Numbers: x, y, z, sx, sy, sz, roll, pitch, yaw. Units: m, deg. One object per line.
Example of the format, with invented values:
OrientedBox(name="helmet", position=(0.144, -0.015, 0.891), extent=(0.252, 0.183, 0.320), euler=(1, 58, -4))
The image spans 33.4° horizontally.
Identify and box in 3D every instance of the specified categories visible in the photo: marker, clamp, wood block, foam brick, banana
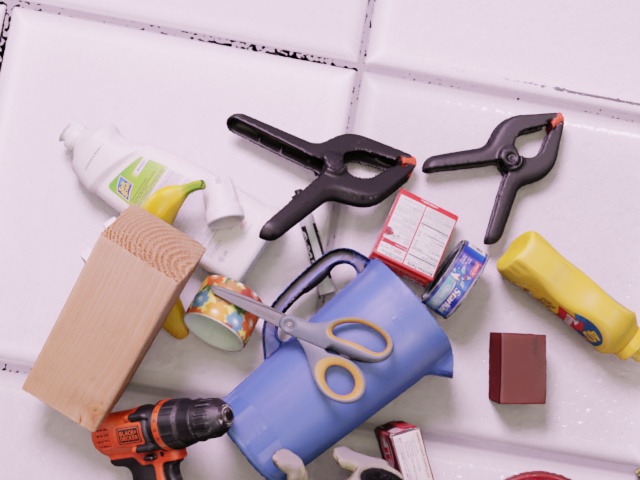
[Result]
OrientedBox(name="marker", position=(-0.008, 0.001, 1.188), extent=(0.020, 0.020, 0.121), euler=(-15, 86, -6))
OrientedBox(name="clamp", position=(0.213, -0.077, 1.203), extent=(0.171, 0.039, 0.120), euler=(-31, 90, -7))
OrientedBox(name="wood block", position=(-0.209, 0.079, 1.082), extent=(0.091, 0.090, 0.206), euler=(31, 116, -1))
OrientedBox(name="clamp", position=(0.009, -0.066, 1.158), extent=(0.209, 0.036, 0.164), euler=(2, 55, -18))
OrientedBox(name="foam brick", position=(0.218, 0.141, 1.177), extent=(0.053, 0.051, 0.078), euler=(3, 85, -5))
OrientedBox(name="banana", position=(-0.165, 0.019, 1.123), extent=(0.070, 0.037, 0.198), euler=(18, 123, 13))

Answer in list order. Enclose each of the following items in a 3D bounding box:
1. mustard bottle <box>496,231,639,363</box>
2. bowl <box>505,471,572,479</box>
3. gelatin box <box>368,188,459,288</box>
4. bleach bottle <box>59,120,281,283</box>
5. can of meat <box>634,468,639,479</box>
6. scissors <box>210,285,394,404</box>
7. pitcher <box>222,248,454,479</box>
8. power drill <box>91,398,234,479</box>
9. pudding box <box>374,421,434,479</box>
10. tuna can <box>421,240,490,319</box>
OrientedBox(name="mustard bottle", position=(0.285, 0.069, 1.166), extent=(0.191, 0.096, 0.058), euler=(38, 83, -1))
OrientedBox(name="bowl", position=(0.244, 0.336, 1.160), extent=(0.162, 0.055, 0.162), euler=(0, 85, -4))
OrientedBox(name="gelatin box", position=(0.103, -0.002, 1.182), extent=(0.073, 0.030, 0.089), euler=(26, 67, -2))
OrientedBox(name="bleach bottle", position=(-0.168, -0.056, 1.160), extent=(0.251, 0.068, 0.102), euler=(34, 86, 1))
OrientedBox(name="can of meat", position=(0.412, 0.280, 1.177), extent=(0.102, 0.057, 0.084), euler=(-20, 89, -5))
OrientedBox(name="scissors", position=(-0.027, 0.106, 1.072), extent=(0.202, 0.016, 0.096), euler=(8, 77, 16))
OrientedBox(name="pitcher", position=(0.007, 0.134, 1.129), extent=(0.243, 0.149, 0.145), euler=(-39, 123, -4))
OrientedBox(name="power drill", position=(-0.145, 0.256, 1.096), extent=(0.185, 0.057, 0.187), euler=(-15, 87, 36))
OrientedBox(name="pudding box", position=(0.095, 0.253, 1.138), extent=(0.039, 0.090, 0.113), euler=(-17, 87, -8))
OrientedBox(name="tuna can", position=(0.147, 0.042, 1.163), extent=(0.034, 0.086, 0.086), euler=(34, 83, 0))
